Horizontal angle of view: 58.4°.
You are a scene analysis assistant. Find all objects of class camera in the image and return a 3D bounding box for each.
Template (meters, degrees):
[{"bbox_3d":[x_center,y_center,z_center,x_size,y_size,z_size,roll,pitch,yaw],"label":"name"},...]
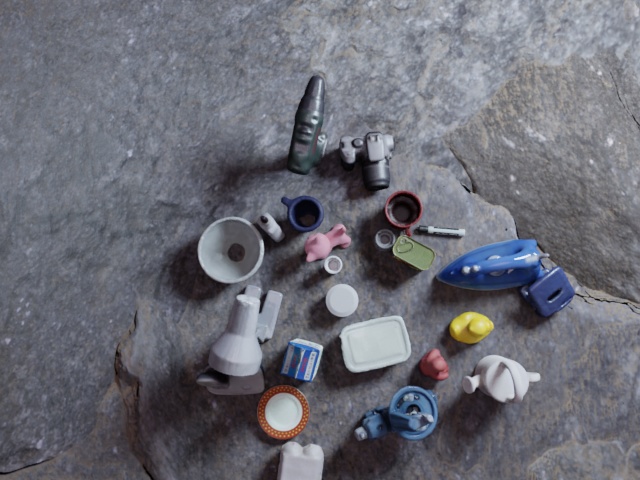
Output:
[{"bbox_3d":[0.123,-0.197,1.448,0.143,0.101,0.137,-5,83,2],"label":"camera"}]

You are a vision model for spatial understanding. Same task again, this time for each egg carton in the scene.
[{"bbox_3d":[-0.048,0.564,1.375,0.107,0.069,0.150,6,83,3],"label":"egg carton"}]

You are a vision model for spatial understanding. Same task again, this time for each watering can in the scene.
[{"bbox_3d":[0.420,0.328,1.324,0.173,0.194,0.101,-28,82,-1],"label":"watering can"}]

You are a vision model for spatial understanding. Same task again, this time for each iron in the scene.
[{"bbox_3d":[0.417,0.064,1.384,0.258,0.141,0.119,-11,82,1],"label":"iron"}]

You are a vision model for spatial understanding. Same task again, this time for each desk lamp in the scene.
[{"bbox_3d":[-0.174,0.208,1.352,0.118,0.213,0.203,13,84,4],"label":"desk lamp"}]

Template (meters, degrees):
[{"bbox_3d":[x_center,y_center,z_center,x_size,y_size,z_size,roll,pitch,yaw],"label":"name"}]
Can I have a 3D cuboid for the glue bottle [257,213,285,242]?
[{"bbox_3d":[-0.126,-0.038,1.401,0.037,0.173,0.078,-43,83,-3],"label":"glue bottle"}]

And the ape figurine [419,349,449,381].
[{"bbox_3d":[0.281,0.303,1.384,0.076,0.092,0.078,0,83,2],"label":"ape figurine"}]

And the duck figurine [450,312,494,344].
[{"bbox_3d":[0.372,0.215,1.395,0.104,0.086,0.077,-8,83,1],"label":"duck figurine"}]

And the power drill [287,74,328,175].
[{"bbox_3d":[-0.027,-0.263,1.407,0.075,0.208,0.230,12,83,4],"label":"power drill"}]

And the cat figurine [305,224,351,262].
[{"bbox_3d":[0.013,0.005,1.418,0.128,0.118,0.067,-31,82,-2],"label":"cat figurine"}]

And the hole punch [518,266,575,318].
[{"bbox_3d":[0.561,0.127,1.396,0.108,0.091,0.101,-38,83,-3],"label":"hole punch"}]

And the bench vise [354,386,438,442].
[{"bbox_3d":[0.187,0.423,1.308,0.207,0.220,0.121,-40,83,-3],"label":"bench vise"}]

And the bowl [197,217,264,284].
[{"bbox_3d":[-0.219,0.029,1.446,0.167,0.075,0.167,0,83,2],"label":"bowl"}]

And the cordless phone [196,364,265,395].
[{"bbox_3d":[-0.211,0.329,1.352,0.147,0.185,0.094,-4,83,2],"label":"cordless phone"}]

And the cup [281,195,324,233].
[{"bbox_3d":[-0.045,-0.066,1.441,0.117,0.095,0.092,32,85,6],"label":"cup"}]
